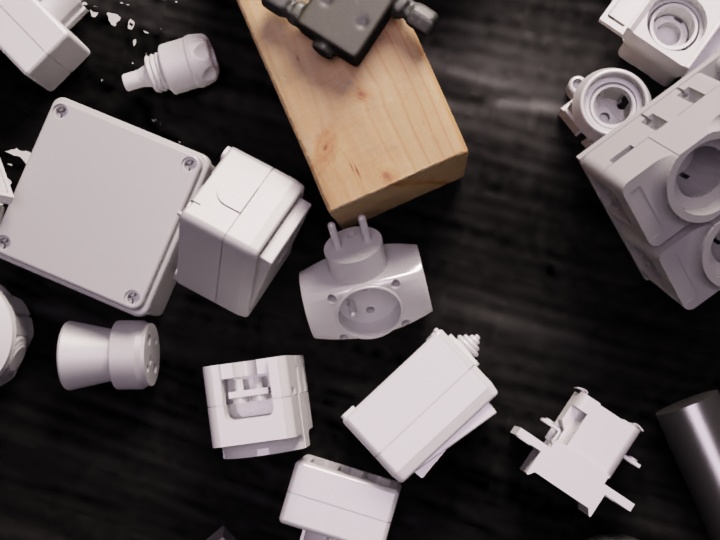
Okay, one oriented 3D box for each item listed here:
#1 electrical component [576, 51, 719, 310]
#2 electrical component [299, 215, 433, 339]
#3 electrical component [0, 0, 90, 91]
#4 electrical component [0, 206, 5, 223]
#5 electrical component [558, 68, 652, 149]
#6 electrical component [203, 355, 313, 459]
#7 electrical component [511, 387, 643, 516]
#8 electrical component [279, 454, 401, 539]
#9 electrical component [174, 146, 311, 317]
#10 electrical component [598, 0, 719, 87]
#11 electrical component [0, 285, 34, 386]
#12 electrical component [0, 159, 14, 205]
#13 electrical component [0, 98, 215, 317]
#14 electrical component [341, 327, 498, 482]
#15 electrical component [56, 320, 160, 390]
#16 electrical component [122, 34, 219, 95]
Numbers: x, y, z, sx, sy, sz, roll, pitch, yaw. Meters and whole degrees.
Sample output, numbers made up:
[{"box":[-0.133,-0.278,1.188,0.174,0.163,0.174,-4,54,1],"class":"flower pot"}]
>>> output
[{"box":[0.238,-0.073,0.635,0.186,0.060,0.105,-37,121,1],"class":"electrical component"},{"box":[0.000,0.000,0.668,0.077,0.044,0.079,-13,127,3],"class":"electrical component"},{"box":[-0.206,-0.171,0.707,0.077,0.047,0.065,-44,84,0],"class":"electrical component"},{"box":[-0.255,-0.022,0.704,0.040,0.040,0.046,8,81,5],"class":"electrical component"},{"box":[0.155,-0.098,0.671,0.048,0.055,0.066,-37,84,0],"class":"electrical component"},{"box":[-0.060,0.083,0.656,0.050,0.089,0.055,-8,85,4],"class":"electrical component"},{"box":[0.137,0.111,0.664,0.081,0.042,0.063,33,85,5],"class":"electrical component"},{"box":[-0.016,0.162,0.668,0.066,0.047,0.076,16,87,5],"class":"electrical component"},{"box":[-0.073,-0.017,0.666,0.061,0.096,0.061,28,59,6],"class":"electrical component"},{"box":[0.215,-0.178,0.669,0.079,0.063,0.121,36,89,6],"class":"electrical component"},{"box":[-0.255,0.042,0.693,0.080,0.051,0.080,0,86,4],"class":"electrical component"},{"box":[-0.272,-0.077,0.671,0.063,0.079,0.121,-55,46,24],"class":"electrical component"},{"box":[-0.161,-0.038,0.689,0.109,0.056,0.108,23,88,6],"class":"electrical component"},{"box":[0.045,0.080,0.662,0.096,0.061,0.061,-43,84,0],"class":"electrical component"},{"box":[-0.160,0.054,0.688,0.055,0.045,0.045,-1,85,4],"class":"electrical component"},{"box":[-0.125,-0.131,0.705,0.061,0.035,0.035,-16,85,5],"class":"electrical component"}]
